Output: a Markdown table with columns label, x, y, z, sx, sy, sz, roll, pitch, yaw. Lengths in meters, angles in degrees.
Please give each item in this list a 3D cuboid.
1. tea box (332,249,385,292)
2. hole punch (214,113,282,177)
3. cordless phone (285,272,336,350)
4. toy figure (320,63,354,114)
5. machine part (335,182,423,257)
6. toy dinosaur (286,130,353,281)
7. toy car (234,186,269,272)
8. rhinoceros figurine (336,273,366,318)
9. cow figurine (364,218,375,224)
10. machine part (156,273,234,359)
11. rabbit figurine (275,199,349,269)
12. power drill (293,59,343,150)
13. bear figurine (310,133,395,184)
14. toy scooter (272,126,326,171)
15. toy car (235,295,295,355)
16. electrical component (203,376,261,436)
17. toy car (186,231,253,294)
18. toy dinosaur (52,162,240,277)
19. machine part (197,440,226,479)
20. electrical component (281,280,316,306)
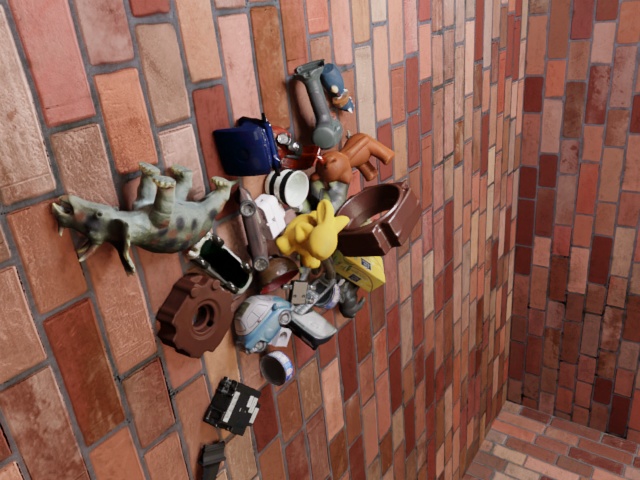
| label | x | y | z | sx | sy | sz | roll | pitch | yaw |
| --- | --- | --- | --- | --- | --- | --- | --- | --- | --- |
| tea box | 0.105 | 0.065 | 1.531 | 0.169 | 0.068 | 0.098 | 33 | 36 | -34 |
| hole punch | -0.152 | -0.193 | 1.133 | 0.092 | 0.116 | 0.142 | -33 | 126 | -36 |
| cordless phone | 0.001 | 0.181 | 1.409 | 0.184 | 0.147 | 0.088 | -45 | 154 | -22 |
| toy figure | 0.046 | -0.390 | 1.402 | 0.064 | 0.058 | 0.154 | -64 | 145 | -22 |
| machine part | 0.134 | -0.054 | 1.331 | 0.087 | 0.201 | 0.201 | 56 | 51 | -29 |
| toy dinosaur | 0.019 | -0.065 | 1.422 | 0.198 | 0.105 | 0.471 | 47 | 57 | -46 |
| toy car | -0.149 | -0.025 | 1.197 | 0.053 | 0.089 | 0.201 | -13 | 116 | -8 |
| rhinoceros figurine | 0.069 | 0.150 | 1.587 | 0.112 | 0.073 | 0.190 | -43 | 135 | -26 |
| cow figurine | 0.123 | -0.026 | 1.600 | 0.127 | 0.086 | 0.194 | -30 | 124 | -55 |
| machine part | -0.257 | 0.161 | 1.131 | 0.179 | 0.056 | 0.179 | -23 | 120 | -50 |
| rabbit figurine | -0.003 | -0.004 | 1.240 | 0.121 | 0.173 | 0.162 | 42 | 87 | -18 |
| power drill | 0.001 | -0.327 | 1.315 | 0.232 | 0.086 | 0.207 | -77 | 158 | -61 |
| bear figurine | 0.076 | -0.184 | 1.327 | 0.132 | 0.120 | 0.196 | 43 | 47 | -1 |
| toy scooter | -0.065 | -0.204 | 1.230 | 0.183 | 0.135 | 0.075 | 29 | 77 | -53 |
| toy car | -0.148 | 0.185 | 1.268 | 0.161 | 0.109 | 0.102 | -48 | 114 | -20 |
| electrical component | -0.201 | 0.397 | 1.277 | 0.134 | 0.058 | 0.115 | 48 | 63 | -50 |
| toy car | -0.214 | 0.051 | 1.161 | 0.073 | 0.056 | 0.201 | -58 | 140 | -16 |
| toy dinosaur | -0.277 | -0.038 | 1.002 | 0.404 | 0.131 | 0.192 | -3 | 118 | -62 |
| machine part | -0.259 | 0.542 | 1.255 | 0.084 | 0.039 | 0.138 | 18 | 83 | -61 |
| electrical component | -0.054 | 0.131 | 1.320 | 0.094 | 0.021 | 0.063 | 6 | 97 | -30 |
